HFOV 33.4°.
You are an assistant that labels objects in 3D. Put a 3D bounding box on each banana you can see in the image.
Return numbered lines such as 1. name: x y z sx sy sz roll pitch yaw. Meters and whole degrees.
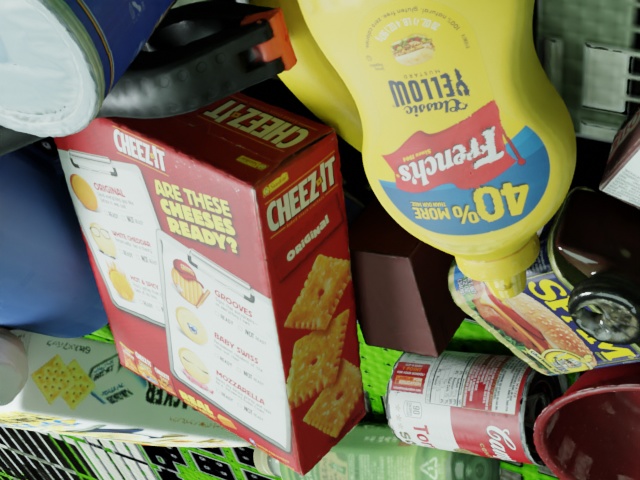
1. banana: 0.028 -0.073 0.526 0.197 0.037 0.070 44 145 -24

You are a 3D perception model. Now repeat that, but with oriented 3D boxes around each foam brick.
1. foam brick: 0.049 0.021 0.615 0.051 0.052 0.078 8 131 34

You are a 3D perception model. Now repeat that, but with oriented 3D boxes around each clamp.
1. clamp: -0.098 -0.075 0.497 0.172 0.120 0.039 -2 134 29

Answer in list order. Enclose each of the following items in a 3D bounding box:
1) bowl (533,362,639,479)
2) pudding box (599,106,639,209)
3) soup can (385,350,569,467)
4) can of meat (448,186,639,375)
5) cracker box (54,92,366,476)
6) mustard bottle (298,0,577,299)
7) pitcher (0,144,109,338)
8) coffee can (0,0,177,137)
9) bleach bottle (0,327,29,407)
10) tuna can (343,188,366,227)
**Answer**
1. bowl: 0.210 0.109 0.623 0.162 0.055 0.162 15 145 11
2. pudding box: 0.185 -0.041 0.452 0.090 0.039 0.114 26 151 -1
3. soup can: 0.102 0.107 0.698 0.102 0.068 0.068 2 140 37
4. can of meat: 0.132 0.027 0.573 0.102 0.057 0.084 40 149 -19
5. cracker box: -0.060 0.013 0.618 0.164 0.072 0.214 25 138 33
6. mustard bottle: 0.062 -0.051 0.479 0.096 0.058 0.191 -7 126 24
7. pitcher: -0.206 -0.020 0.647 0.149 0.145 0.242 4 166 26
8. coffee can: -0.103 -0.128 0.447 0.103 0.140 0.103 20 148 13
9. bleach bottle: -0.280 0.070 0.743 0.102 0.068 0.251 11 -179 -39
10. tuna can: -0.004 0.001 0.659 0.086 0.033 0.086 20 148 13
